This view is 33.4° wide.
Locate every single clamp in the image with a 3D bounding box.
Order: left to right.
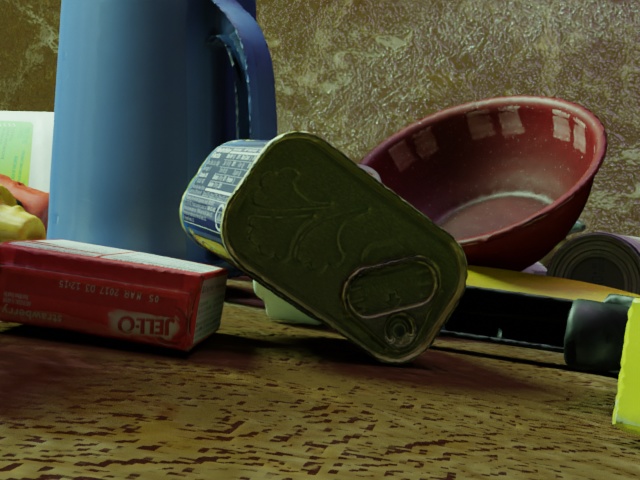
[{"bbox_3d":[0.131,0.042,0.482,0.209,0.036,0.165,9,-1,-32],"label":"clamp"}]

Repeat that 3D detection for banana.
[{"bbox_3d":[0.104,0.039,0.564,0.197,0.037,0.069,7,15,-9],"label":"banana"}]

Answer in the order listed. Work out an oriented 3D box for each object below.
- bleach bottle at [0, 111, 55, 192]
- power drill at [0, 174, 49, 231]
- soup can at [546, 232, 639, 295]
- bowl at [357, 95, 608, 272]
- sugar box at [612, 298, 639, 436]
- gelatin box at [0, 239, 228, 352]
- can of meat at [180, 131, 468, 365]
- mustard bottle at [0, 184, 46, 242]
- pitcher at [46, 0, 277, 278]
[{"bbox_3d":[-0.299,-0.044,0.767,0.251,0.102,0.068,1,-23,1],"label":"bleach bottle"},{"bbox_3d":[-0.265,-0.037,0.631,0.184,0.057,0.187,16,1,12],"label":"power drill"},{"bbox_3d":[0.197,0.030,0.705,0.069,0.068,0.102,9,2,31],"label":"soup can"},{"bbox_3d":[0.096,-0.023,0.641,0.162,0.055,0.162,-17,31,10],"label":"bowl"},{"bbox_3d":[0.179,0.048,0.347,0.094,0.048,0.175,9,3,41],"label":"sugar box"},{"bbox_3d":[-0.077,0.020,0.407,0.073,0.030,0.089,9,1,1],"label":"gelatin box"},{"bbox_3d":[-0.003,0.001,0.441,0.102,0.057,0.084,35,-7,-20],"label":"can of meat"},{"bbox_3d":[-0.203,-0.013,0.460,0.192,0.058,0.096,9,4,20],"label":"mustard bottle"},{"bbox_3d":[-0.089,-0.095,0.634,0.149,0.243,0.145,2,4,5],"label":"pitcher"}]
